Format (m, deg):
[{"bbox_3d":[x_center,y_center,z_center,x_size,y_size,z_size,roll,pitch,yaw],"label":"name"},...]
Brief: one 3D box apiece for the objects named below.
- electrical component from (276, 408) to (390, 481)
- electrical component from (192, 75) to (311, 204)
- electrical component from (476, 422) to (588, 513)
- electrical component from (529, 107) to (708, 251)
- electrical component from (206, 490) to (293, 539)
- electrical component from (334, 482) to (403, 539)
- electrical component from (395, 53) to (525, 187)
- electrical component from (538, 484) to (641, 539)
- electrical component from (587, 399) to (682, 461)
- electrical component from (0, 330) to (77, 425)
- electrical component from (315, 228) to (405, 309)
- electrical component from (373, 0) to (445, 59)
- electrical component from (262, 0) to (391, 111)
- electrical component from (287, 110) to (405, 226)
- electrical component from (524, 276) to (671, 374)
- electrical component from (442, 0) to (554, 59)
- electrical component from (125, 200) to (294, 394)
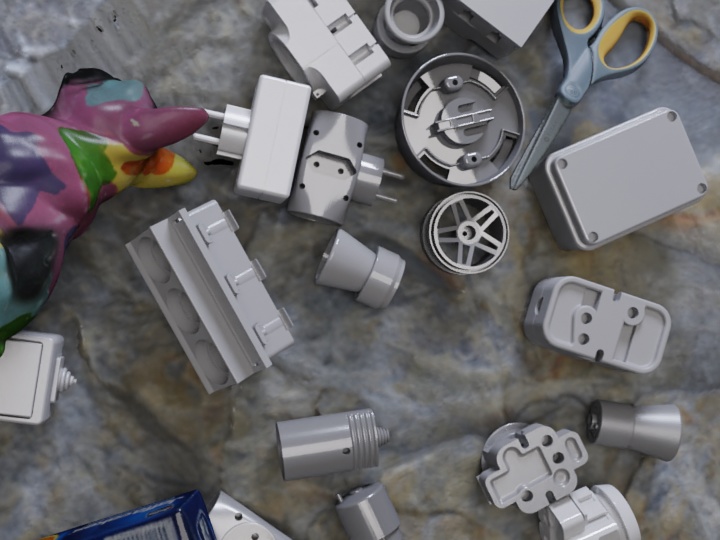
[{"bbox_3d":[-0.019,0.127,0.789,0.081,0.043,0.043,-7,89,-9],"label":"electrical component"},{"bbox_3d":[-0.083,-0.098,0.783,0.076,0.047,0.083,12,86,-9],"label":"electrical component"},{"bbox_3d":[0.123,0.145,0.804,0.078,0.057,0.058,-27,93,-9],"label":"electrical component"},{"bbox_3d":[0.197,-0.068,0.823,0.113,0.057,0.078,-24,92,-9],"label":"electrical component"},{"bbox_3d":[-0.092,0.213,0.773,0.077,0.044,0.079,36,83,-6],"label":"electrical component"},{"bbox_3d":[0.012,0.193,0.793,0.040,0.040,0.078,-26,92,-9],"label":"electrical component"},{"bbox_3d":[0.073,-0.109,0.800,0.099,0.064,0.099,0,88,-9],"label":"electrical component"},{"bbox_3d":[0.172,0.196,0.807,0.057,0.058,0.078,-21,131,-11],"label":"electrical component"},{"bbox_3d":[0.209,0.121,0.827,0.065,0.044,0.044,9,87,-4],"label":"electrical component"},{"bbox_3d":[-0.246,0.072,0.744,0.096,0.061,0.061,8,87,-9],"label":"electrical component"},{"bbox_3d":[0.000,0.000,0.795,0.055,0.045,0.045,24,85,-8],"label":"electrical component"},{"bbox_3d":[0.035,-0.184,0.801,0.045,0.055,0.045,0,88,-9],"label":"electrical component"},{"bbox_3d":[-0.029,-0.167,0.792,0.056,0.050,0.089,-37,94,-9],"label":"electrical component"},{"bbox_3d":[-0.007,-0.070,0.796,0.079,0.043,0.077,15,86,-8],"label":"electrical component"},{"bbox_3d":[0.177,0.041,0.815,0.095,0.059,0.053,18,85,-8],"label":"electrical component"},{"bbox_3d":[0.067,-0.257,0.806,0.186,0.060,0.105,36,83,-6],"label":"electrical component"},{"bbox_3d":[-0.104,0.017,0.764,0.063,0.079,0.121,-31,94,-38],"label":"electrical component"}]
